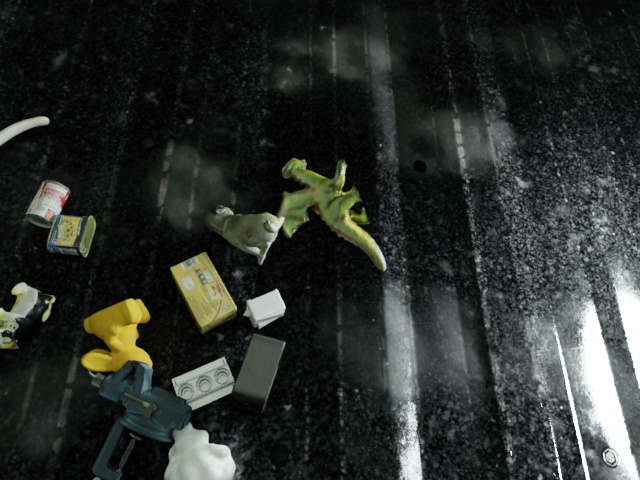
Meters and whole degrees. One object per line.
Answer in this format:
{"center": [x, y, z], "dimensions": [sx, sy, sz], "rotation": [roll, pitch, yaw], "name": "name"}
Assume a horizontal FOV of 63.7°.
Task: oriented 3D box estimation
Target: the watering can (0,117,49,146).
{"center": [-0.894, -0.245, 1.315], "dimensions": [0.348, 0.102, 0.229], "rotation": [-1, 64, -10], "name": "watering can"}

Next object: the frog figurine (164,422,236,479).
{"center": [-0.251, 0.451, 1.057], "dimensions": [0.137, 0.121, 0.161], "rotation": [-19, 79, 2], "name": "frog figurine"}

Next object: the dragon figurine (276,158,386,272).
{"center": [0.004, -0.070, 1.399], "dimensions": [0.243, 0.120, 0.418], "rotation": [-19, 65, 0], "name": "dragon figurine"}
